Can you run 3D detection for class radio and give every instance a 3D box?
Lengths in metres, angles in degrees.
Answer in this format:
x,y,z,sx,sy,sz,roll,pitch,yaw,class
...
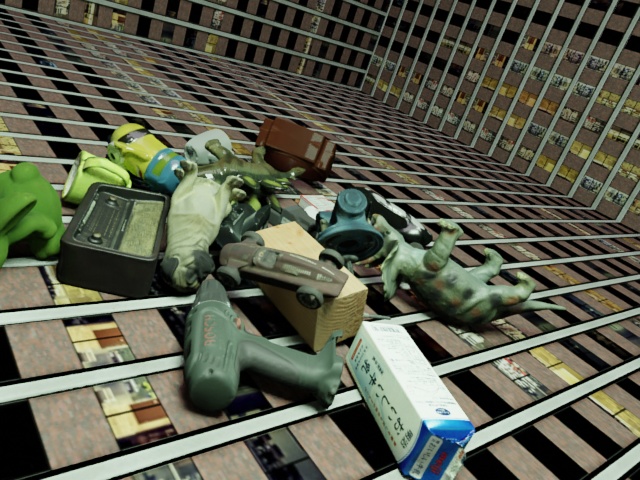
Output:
x,y,z,sx,sy,sz,roll,pitch,yaw,class
-0.312,-0.009,0.829,0.131,0.073,0.230,13,24,-16,radio

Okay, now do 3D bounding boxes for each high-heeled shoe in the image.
x,y,z,sx,sy,sz,roll,pitch,yaw,class
0.173,-0.065,1.345,0.145,0.086,0.249,6,31,-35,high-heeled shoe

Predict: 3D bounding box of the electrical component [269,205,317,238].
x,y,z,sx,sy,sz,roll,pitch,yaw,class
-0.060,-0.030,1.084,0.119,0.074,0.048,29,25,27,electrical component

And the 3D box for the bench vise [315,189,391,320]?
x,y,z,sx,sy,sz,roll,pitch,yaw,class
0.039,0.036,0.934,0.129,0.223,0.241,5,57,-22,bench vise

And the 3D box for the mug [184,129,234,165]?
x,y,z,sx,sy,sz,roll,pitch,yaw,class
-0.276,-0.218,1.334,0.110,0.080,0.107,34,38,19,mug

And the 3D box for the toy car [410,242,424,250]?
x,y,z,sx,sy,sz,roll,pitch,yaw,class
0.144,0.022,1.156,0.202,0.056,0.073,21,29,6,toy car

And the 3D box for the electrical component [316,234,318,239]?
x,y,z,sx,sy,sz,roll,pitch,yaw,class
-0.002,-0.003,1.134,0.094,0.021,0.063,-1,31,-42,electrical component

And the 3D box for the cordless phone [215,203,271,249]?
x,y,z,sx,sy,sz,roll,pitch,yaw,class
-0.189,-0.022,0.981,0.184,0.088,0.147,10,24,5,cordless phone

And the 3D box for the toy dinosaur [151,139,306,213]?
x,y,z,sx,sy,sz,roll,pitch,yaw,class
-0.189,-0.134,1.175,0.471,0.105,0.199,-12,41,-46,toy dinosaur

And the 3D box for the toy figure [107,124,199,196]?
x,y,z,sx,sy,sz,roll,pitch,yaw,class
-0.297,-0.139,0.970,0.180,0.082,0.089,29,44,4,toy figure

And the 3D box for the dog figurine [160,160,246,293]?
x,y,z,sx,sy,sz,roll,pitch,yaw,class
-0.204,-0.011,0.861,0.121,0.190,0.172,16,-9,-1,dog figurine

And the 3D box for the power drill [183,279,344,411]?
x,y,z,sx,sy,sz,roll,pitch,yaw,class
-0.074,0.133,0.701,0.207,0.086,0.232,20,22,-10,power drill

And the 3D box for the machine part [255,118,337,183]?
x,y,z,sx,sy,sz,roll,pitch,yaw,class
-0.064,-0.229,1.409,0.201,0.087,0.201,19,-8,2,machine part

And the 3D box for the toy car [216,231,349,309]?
x,y,z,sx,sy,sz,roll,pitch,yaw,class
-0.058,0.038,0.770,0.202,0.053,0.089,12,47,27,toy car

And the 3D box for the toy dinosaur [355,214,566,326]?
x,y,z,sx,sy,sz,roll,pitch,yaw,class
0.251,0.086,0.995,0.405,0.192,0.131,36,14,-4,toy dinosaur

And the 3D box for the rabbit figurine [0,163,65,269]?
x,y,z,sx,sy,sz,roll,pitch,yaw,class
-0.410,-0.013,0.697,0.121,0.159,0.170,25,37,-12,rabbit figurine

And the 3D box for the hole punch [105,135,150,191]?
x,y,z,sx,sy,sz,roll,pitch,yaw,class
-0.373,-0.131,1.054,0.142,0.092,0.115,16,-18,-4,hole punch
